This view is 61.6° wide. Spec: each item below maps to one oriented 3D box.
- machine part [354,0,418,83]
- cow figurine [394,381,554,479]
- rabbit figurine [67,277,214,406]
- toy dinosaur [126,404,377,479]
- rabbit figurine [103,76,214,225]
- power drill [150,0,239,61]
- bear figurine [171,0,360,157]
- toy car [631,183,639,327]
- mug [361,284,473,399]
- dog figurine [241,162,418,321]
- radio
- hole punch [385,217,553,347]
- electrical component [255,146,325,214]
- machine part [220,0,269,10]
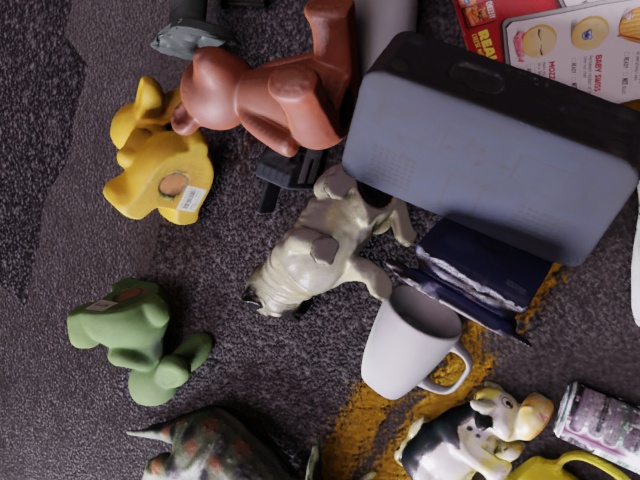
[{"bbox_3d":[0.055,-0.234,0.500,0.079,0.079,0.242,18,130,25],"label":"machine part"},{"bbox_3d":[0.152,0.196,0.541,0.098,0.068,0.167,43,112,24],"label":"cow figurine"},{"bbox_3d":[-0.225,0.146,0.728,0.159,0.121,0.170,-3,113,22],"label":"rabbit figurine"},{"bbox_3d":[-0.103,0.280,0.663,0.405,0.131,0.192,26,95,28],"label":"toy dinosaur"},{"bbox_3d":[-0.214,-0.123,0.675,0.173,0.122,0.162,45,122,37],"label":"rabbit figurine"},{"bbox_3d":[-0.128,-0.310,0.574,0.232,0.086,0.207,1,94,54],"label":"power drill"},{"bbox_3d":[-0.063,-0.155,0.511,0.196,0.131,0.120,18,70,19],"label":"bear figurine"},{"bbox_3d":[0.300,-0.018,0.441,0.074,0.056,0.201,2,96,28],"label":"toy car"},{"bbox_3d":[0.097,0.117,0.558,0.110,0.081,0.107,33,121,13],"label":"mug"},{"bbox_3d":[-0.005,-0.002,0.595,0.121,0.172,0.191,42,148,-20],"label":"dog figurine"},{"bbox_3d":[0.139,-0.077,0.456,0.230,0.073,0.131,23,146,12],"label":"radio"},{"bbox_3d":[0.149,0.027,0.499,0.142,0.115,0.092,33,102,21],"label":"hole punch"},{"bbox_3d":[-0.034,-0.079,0.602,0.048,0.075,0.119,25,103,24],"label":"electrical component"},{"bbox_3d":[-0.081,-0.340,0.620,0.084,0.039,0.138,14,104,35],"label":"machine part"}]
